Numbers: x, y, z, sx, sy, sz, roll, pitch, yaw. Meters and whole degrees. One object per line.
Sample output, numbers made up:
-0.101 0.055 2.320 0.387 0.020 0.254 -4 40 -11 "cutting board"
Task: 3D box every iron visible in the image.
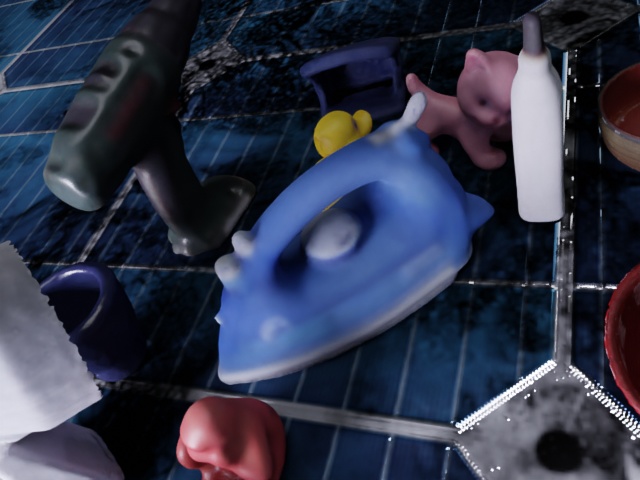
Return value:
0.004 0.002 0.444 0.258 0.142 0.118 -36 46 -10 "iron"

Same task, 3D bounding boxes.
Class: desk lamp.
-0.220 0.130 0.374 0.203 0.214 0.117 -43 48 -16 "desk lamp"

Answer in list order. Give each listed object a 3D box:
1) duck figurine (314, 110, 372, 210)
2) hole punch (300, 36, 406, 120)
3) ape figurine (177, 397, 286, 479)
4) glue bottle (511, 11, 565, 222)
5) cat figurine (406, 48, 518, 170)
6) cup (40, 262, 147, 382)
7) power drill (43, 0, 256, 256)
0.018 -0.080 0.550 0.105 0.086 0.077 -43 48 -17 "duck figurine"
0.037 -0.191 0.637 0.108 0.091 0.101 -10 47 15 "hole punch"
-0.064 0.136 0.388 0.077 0.092 0.076 26 64 38 "ape figurine"
0.166 -0.095 0.438 0.037 0.173 0.078 -3 50 21 "glue bottle"
0.137 -0.129 0.520 0.127 0.118 0.067 12 56 31 "cat figurine"
-0.205 0.085 0.491 0.117 0.095 0.091 -23 45 3 "cup"
-0.144 -0.096 0.547 0.075 0.209 0.230 9 55 30 "power drill"
